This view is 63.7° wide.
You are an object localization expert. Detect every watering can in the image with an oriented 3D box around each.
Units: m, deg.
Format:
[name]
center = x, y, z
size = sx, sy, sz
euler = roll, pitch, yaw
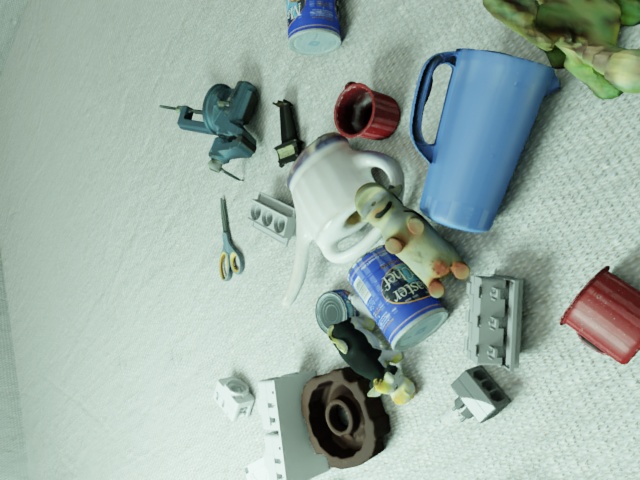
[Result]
[watering can]
center = 0.003, -0.048, 0.944
size = 0.342, 0.104, 0.228
euler = -42, 60, 27

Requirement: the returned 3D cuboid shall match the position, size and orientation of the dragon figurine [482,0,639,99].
[dragon figurine]
center = 0.261, -0.285, 0.620
size = 0.417, 0.243, 0.120
euler = 51, 127, 31
